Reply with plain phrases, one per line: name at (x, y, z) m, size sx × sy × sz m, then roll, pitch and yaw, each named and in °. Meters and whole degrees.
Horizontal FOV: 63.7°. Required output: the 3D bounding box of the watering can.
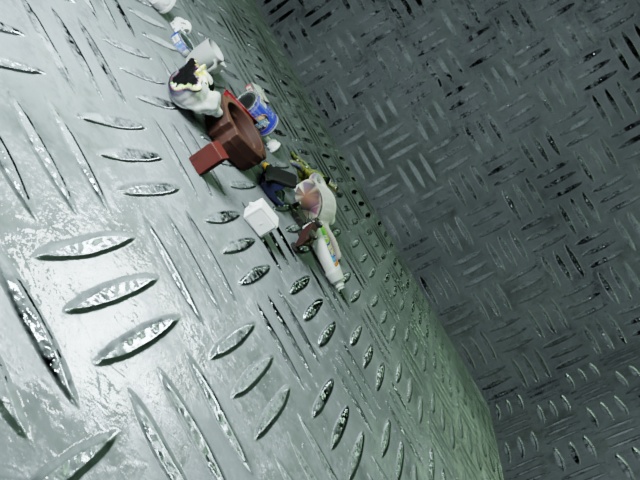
watering can at (0.006, -0.098, 1.955) m, size 0.223 × 0.103 × 0.351 m, roll 14°, pitch 61°, yaw -63°

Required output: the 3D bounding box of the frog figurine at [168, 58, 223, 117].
frog figurine at (-0.342, -0.396, 1.418) m, size 0.139 × 0.123 × 0.156 m, roll 51°, pitch -8°, yaw 26°

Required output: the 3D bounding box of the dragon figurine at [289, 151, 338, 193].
dragon figurine at (-0.065, -0.286, 2.161) m, size 0.247 × 0.122 × 0.404 m, roll 49°, pitch 4°, yaw 39°
